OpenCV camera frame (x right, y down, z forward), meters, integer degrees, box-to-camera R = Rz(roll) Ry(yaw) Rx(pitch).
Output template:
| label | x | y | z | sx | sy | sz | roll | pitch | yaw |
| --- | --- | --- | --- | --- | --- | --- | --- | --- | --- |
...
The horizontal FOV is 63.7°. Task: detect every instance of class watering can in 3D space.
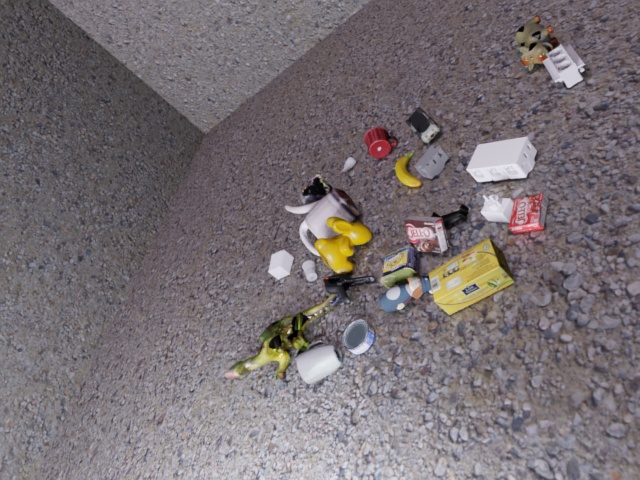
| label | x | y | z | sx | sy | sz | roll | pitch | yaw |
| --- | --- | --- | --- | --- | --- | --- | --- | --- | --- |
| watering can | 0.005 | -0.089 | 1.776 | 0.223 | 0.102 | 0.354 | -45 | 45 | 8 |

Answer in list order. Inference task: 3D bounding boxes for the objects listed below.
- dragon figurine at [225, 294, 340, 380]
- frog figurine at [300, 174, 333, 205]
| label | x | y | z | sx | sy | sz | roll | pitch | yaw |
| --- | --- | --- | --- | --- | --- | --- | --- | --- | --- |
| dragon figurine | -0.111 | 0.274 | 1.546 | 0.415 | 0.121 | 0.242 | -42 | 19 | -22 |
| frog figurine | -0.016 | -0.160 | 1.958 | 0.156 | 0.123 | 0.140 | 106 | 180 | -66 |
